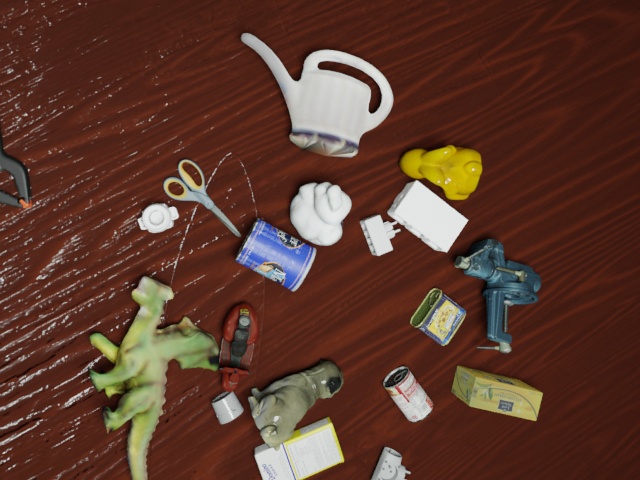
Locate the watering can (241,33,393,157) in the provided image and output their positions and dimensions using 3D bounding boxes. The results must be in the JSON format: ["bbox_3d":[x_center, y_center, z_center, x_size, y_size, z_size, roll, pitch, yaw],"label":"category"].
[{"bbox_3d":[-0.014,-0.300,1.096,0.347,0.104,0.225,12,88,-12],"label":"watering can"}]

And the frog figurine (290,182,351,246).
[{"bbox_3d":[0.003,-0.054,1.069,0.123,0.159,0.137,-17,94,-8],"label":"frog figurine"}]

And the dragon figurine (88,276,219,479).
[{"bbox_3d":[-0.319,0.271,1.042,0.244,0.122,0.407,-19,102,-18],"label":"dragon figurine"}]
